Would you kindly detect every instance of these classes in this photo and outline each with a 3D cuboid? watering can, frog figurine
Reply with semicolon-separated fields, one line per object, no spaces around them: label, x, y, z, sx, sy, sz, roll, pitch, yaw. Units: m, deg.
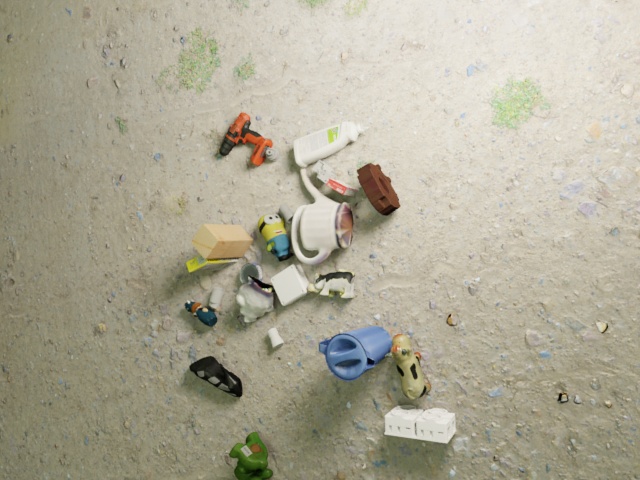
watering can;0.005;-0.087;1.722;0.224;0.103;0.351;-3;77;27
frog figurine;-0.235;0.226;1.816;0.158;0.136;0.124;-63;28;8
